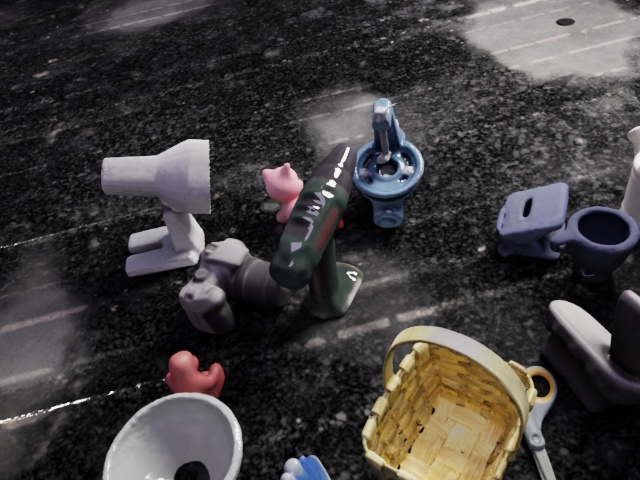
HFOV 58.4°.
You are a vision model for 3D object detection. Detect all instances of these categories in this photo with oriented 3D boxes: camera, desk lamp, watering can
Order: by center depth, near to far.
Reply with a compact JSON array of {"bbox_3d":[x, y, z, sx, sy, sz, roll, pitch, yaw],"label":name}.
[{"bbox_3d":[0.504,-0.101,0.837,0.101,0.194,0.172,-26,45,-14],"label":"watering can"},{"bbox_3d":[-0.122,0.066,0.870,0.136,0.101,0.143,12,49,23],"label":"camera"},{"bbox_3d":[-0.254,-0.057,0.943,0.203,0.214,0.117,-13,44,-1],"label":"desk lamp"}]

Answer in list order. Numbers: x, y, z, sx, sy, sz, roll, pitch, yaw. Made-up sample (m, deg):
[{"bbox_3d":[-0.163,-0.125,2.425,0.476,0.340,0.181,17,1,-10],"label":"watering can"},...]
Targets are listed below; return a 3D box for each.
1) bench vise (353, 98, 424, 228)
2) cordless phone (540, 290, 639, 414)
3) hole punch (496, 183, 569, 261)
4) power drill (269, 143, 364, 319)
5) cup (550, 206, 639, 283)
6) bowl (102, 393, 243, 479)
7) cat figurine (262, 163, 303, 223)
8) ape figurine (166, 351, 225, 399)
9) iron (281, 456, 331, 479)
[{"bbox_3d":[0.102,-0.158,0.964,0.121,0.220,0.207,-13,44,-1],"label":"bench vise"},{"bbox_3d":[0.335,0.102,0.672,0.094,0.185,0.147,-24,45,-11],"label":"cordless phone"},{"bbox_3d":[0.326,-0.033,0.881,0.100,0.091,0.109,9,48,21],"label":"hole punch"},{"bbox_3d":[0.008,0.003,0.829,0.075,0.209,0.230,11,48,23],"label":"power drill"},{"bbox_3d":[0.382,0.017,0.815,0.117,0.095,0.091,-12,44,0],"label":"cup"},{"bbox_3d":[-0.166,0.274,0.686,0.167,0.075,0.167,-6,44,6],"label":"bowl"},{"bbox_3d":[-0.051,-0.074,0.986,0.067,0.118,0.127,-24,45,-12],"label":"cat figurine"},{"bbox_3d":[-0.174,0.184,0.768,0.077,0.092,0.076,4,46,16],"label":"ape figurine"},{"bbox_3d":[-0.030,0.313,0.569,0.118,0.142,0.258,-3,44,9],"label":"iron"}]
